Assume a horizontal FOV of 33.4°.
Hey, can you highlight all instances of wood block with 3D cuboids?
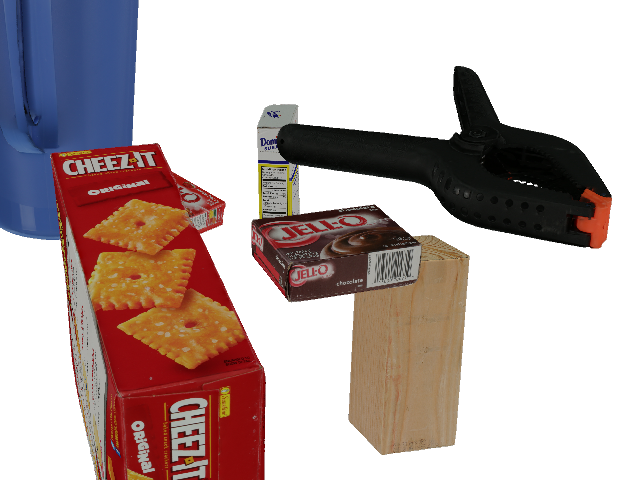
[{"bbox_3d":[0.090,0.106,1.115,0.090,0.206,0.091,-3,16,-20],"label":"wood block"}]

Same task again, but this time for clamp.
[{"bbox_3d":[0.083,-0.048,0.648,0.164,0.036,0.210,-19,36,-23],"label":"clamp"}]

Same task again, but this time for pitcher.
[{"bbox_3d":[-0.195,-0.123,0.763,0.148,0.243,0.145,-20,35,-40],"label":"pitcher"}]

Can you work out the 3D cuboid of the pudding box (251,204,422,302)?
[{"bbox_3d":[0.011,0.008,0.845,0.113,0.039,0.090,-6,25,-21],"label":"pudding box"}]

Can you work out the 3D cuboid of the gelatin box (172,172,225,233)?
[{"bbox_3d":[-0.150,-0.034,1.042,0.089,0.030,0.073,30,36,31],"label":"gelatin box"}]

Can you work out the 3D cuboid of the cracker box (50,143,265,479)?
[{"bbox_3d":[-0.089,0.069,0.562,0.072,0.164,0.214,-8,34,-17],"label":"cracker box"}]

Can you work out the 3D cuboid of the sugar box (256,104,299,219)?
[{"bbox_3d":[-0.050,-0.066,1.272,0.048,0.176,0.093,0,23,5],"label":"sugar box"}]
